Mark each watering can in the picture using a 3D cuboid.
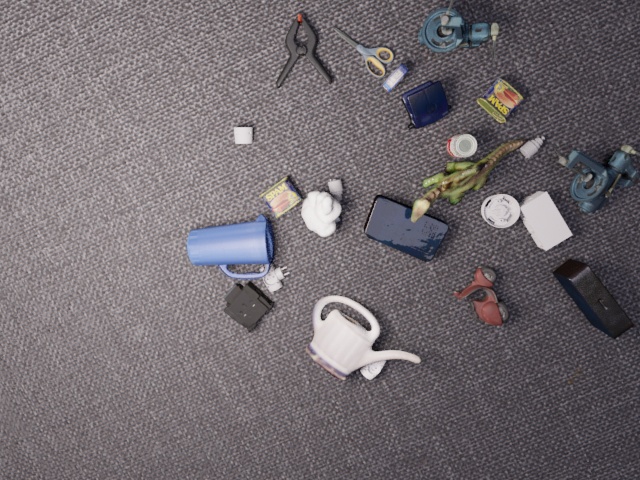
[{"bbox_3d":[0.106,0.321,1.535,0.350,0.103,0.223,36,95,16],"label":"watering can"}]

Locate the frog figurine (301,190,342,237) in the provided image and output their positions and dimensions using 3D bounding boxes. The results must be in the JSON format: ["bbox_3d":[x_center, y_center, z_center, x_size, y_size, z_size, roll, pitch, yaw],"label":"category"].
[{"bbox_3d":[0.005,-0.075,1.486,0.122,0.160,0.137,-11,97,5],"label":"frog figurine"}]

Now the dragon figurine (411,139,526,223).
[{"bbox_3d":[0.417,-0.180,1.429,0.409,0.244,0.122,-35,91,7],"label":"dragon figurine"}]
